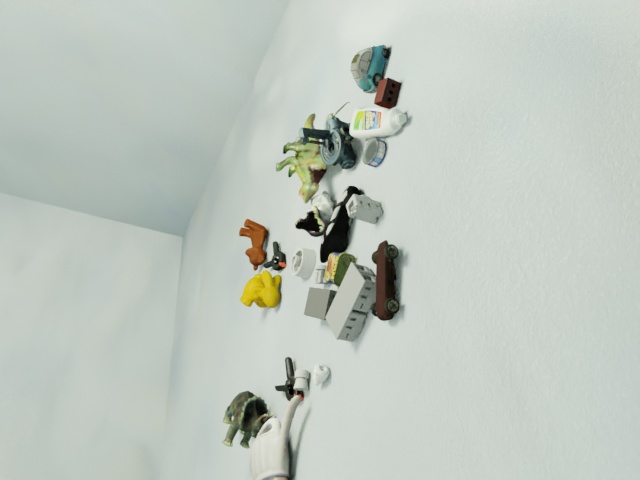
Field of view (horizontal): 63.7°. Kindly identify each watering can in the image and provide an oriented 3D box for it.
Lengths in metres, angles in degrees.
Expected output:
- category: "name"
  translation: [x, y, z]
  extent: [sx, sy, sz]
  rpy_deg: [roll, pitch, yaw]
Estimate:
- category: "watering can"
  translation: [-0.134, 0.636, 1.544]
  extent: [0.341, 0.103, 0.230]
  rpy_deg: [-56, 30, 34]

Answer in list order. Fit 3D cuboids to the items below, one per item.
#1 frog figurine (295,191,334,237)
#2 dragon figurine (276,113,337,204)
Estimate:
- category: "frog figurine"
  translation: [0.005, -0.088, 1.751]
  extent: [0.162, 0.123, 0.134]
  rpy_deg: [-46, -18, -53]
- category: "dragon figurine"
  translation: [-0.009, -0.312, 1.852]
  extent: [0.243, 0.120, 0.418]
  rpy_deg: [6, 62, 31]
